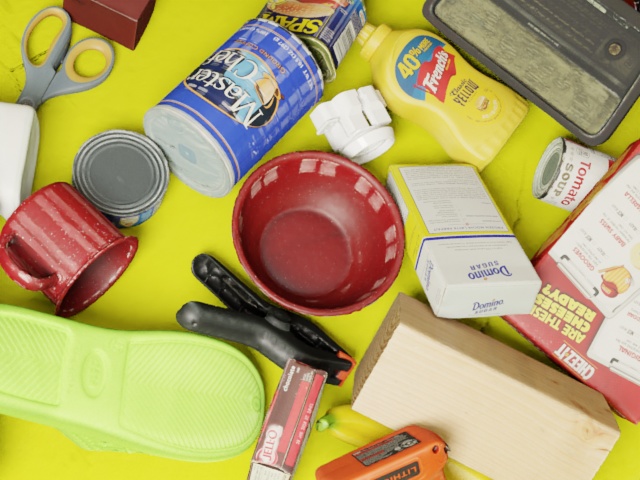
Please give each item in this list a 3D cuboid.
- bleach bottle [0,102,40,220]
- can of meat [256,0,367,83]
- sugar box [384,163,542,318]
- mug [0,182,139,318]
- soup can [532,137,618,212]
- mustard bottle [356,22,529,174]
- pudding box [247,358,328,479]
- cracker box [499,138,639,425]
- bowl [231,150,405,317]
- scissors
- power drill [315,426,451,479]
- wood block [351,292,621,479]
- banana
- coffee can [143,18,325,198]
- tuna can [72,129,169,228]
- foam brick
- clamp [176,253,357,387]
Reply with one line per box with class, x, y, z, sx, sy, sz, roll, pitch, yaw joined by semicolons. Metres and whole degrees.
bleach bottle;-0.372;-0.079;0.903;0.250;0.068;0.102;6;71;-6
can of meat;-0.014;-0.206;1.043;0.102;0.057;0.083;13;57;28
sugar box;0.126;-0.003;0.980;0.093;0.048;0.176;-2;43;-15
mug;-0.220;0.009;0.890;0.081;0.093;0.117;43;32;10
soup can;0.273;-0.056;1.069;0.102;0.069;0.068;20;64;-7
mustard bottle;0.111;-0.157;1.073;0.191;0.058;0.096;38;64;3
pudding box;-0.029;0.158;0.873;0.039;0.113;0.090;19;64;4
cracker box;0.292;0.036;0.996;0.164;0.072;0.213;40;89;4
bowl;-0.006;0.001;0.976;0.162;0.055;0.162;6;67;-13
scissors;-0.250;-0.123;0.984;0.096;0.016;0.201;14;69;-13
power drill;0.060;0.258;0.856;0.184;0.057;0.187;-23;103;-17
wood block;0.139;0.139;0.922;0.206;0.090;0.091;26;105;-3
banana;0.078;0.184;0.923;0.197;0.037;0.069;23;22;-13
coffee can;-0.078;-0.122;0.982;0.103;0.103;0.140;40;63;3
tuna can;-0.181;-0.055;0.964;0.086;0.034;0.086;6;67;-13
foam brick;-0.200;-0.229;1.020;0.078;0.053;0.051;26;63;-4
clamp;-0.049;0.071;0.932;0.171;0.039;0.120;29;25;-20
